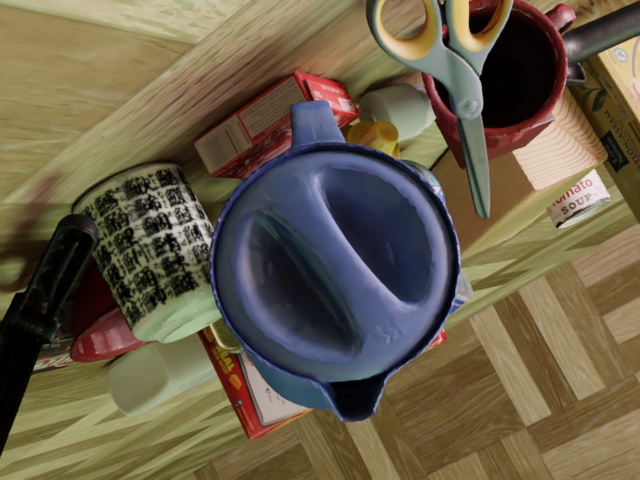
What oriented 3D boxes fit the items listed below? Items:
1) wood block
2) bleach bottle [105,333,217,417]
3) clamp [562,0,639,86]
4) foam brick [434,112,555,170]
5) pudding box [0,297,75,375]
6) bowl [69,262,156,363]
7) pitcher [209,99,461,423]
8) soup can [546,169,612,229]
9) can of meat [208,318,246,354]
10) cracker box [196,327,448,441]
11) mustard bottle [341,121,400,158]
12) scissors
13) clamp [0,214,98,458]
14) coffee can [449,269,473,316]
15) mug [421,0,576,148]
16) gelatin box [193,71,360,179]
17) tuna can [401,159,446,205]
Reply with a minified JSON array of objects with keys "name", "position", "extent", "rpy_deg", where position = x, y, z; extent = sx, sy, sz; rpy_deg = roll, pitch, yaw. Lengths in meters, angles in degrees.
[{"name":"wood block","position":[0.178,-0.062,1.046],"extent":[0.090,0.091,0.206],"rpy_deg":[-23,167,-22]},{"name":"bleach bottle","position":[-0.137,0.140,1.293],"extent":[0.103,0.068,0.250],"rpy_deg":[-34,168,32]},{"name":"clamp","position":[0.181,-0.143,0.830],"extent":[0.171,0.039,0.120],"rpy_deg":[-19,165,-34]},{"name":"foam brick","position":[0.147,-0.101,0.901],"extent":[0.078,0.053,0.051],"rpy_deg":[-20,166,-29]},{"name":"pudding box","position":[-0.226,0.083,0.904],"extent":[0.090,0.039,0.113],"rpy_deg":[-32,167,21]},{"name":"bowl","position":[-0.135,0.035,0.849],"extent":[0.162,0.055,0.162],"rpy_deg":[-28,167,-7]},{"name":"pitcher","position":[0.004,0.030,0.673],"extent":[0.149,0.145,0.243],"rpy_deg":[-53,172,-13]},{"name":"soup can","position":[0.263,-0.071,1.161],"extent":[0.068,0.102,0.068],"rpy_deg":[-25,168,-6]},{"name":"can of meat","position":[-0.072,0.056,0.981],"extent":[0.057,0.102,0.083],"rpy_deg":[-29,166,12]},{"name":"cracker box","position":[-0.007,0.075,1.048],"extent":[0.214,0.164,0.072],"rpy_deg":[-29,170,9]},{"name":"mustard bottle","position":[0.007,-0.033,0.783],"extent":[0.058,0.096,0.192],"rpy_deg":[-45,179,-35]},{"name":"scissors","position":[0.071,-0.088,0.642],"extent":[0.096,0.016,0.202],"rpy_deg":[-7,129,-13]},{"name":"clamp","position":[-0.195,0.064,0.709],"extent":[0.164,0.036,0.210],"rpy_deg":[-67,-166,-8]},{"name":"coffee can","position":[0.075,0.066,1.125],"extent":[0.140,0.103,0.102],"rpy_deg":[-43,164,17]},{"name":"mug","position":[0.124,-0.116,0.722],"extent":[0.117,0.093,0.081],"rpy_deg":[-43,173,1]},{"name":"gelatin box","position":[-0.027,-0.072,0.700],"extent":[0.089,0.030,0.073],"rpy_deg":[-32,168,22]},{"name":"tuna can","position":[0.070,-0.029,0.961],"extent":[0.086,0.086,0.033],"rpy_deg":[-36,167,37]}]
